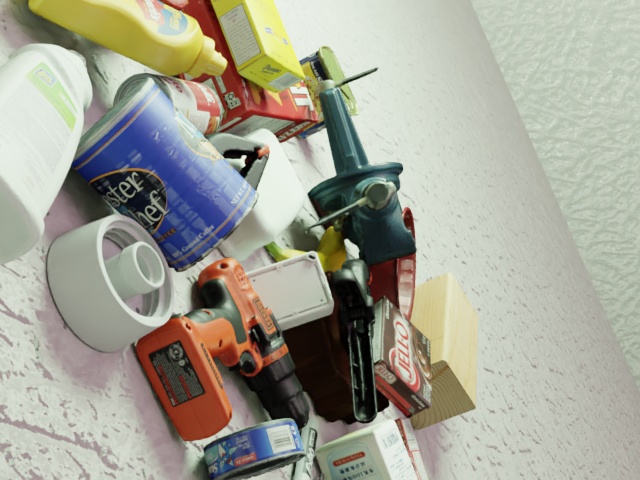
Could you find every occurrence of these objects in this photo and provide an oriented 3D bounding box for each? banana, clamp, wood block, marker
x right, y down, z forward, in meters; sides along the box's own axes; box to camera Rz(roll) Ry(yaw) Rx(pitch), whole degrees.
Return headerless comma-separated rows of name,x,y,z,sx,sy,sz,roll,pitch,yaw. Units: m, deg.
banana,-0.003,0.019,1.287,0.069,0.037,0.197,67,22,6
clamp,0.038,0.069,1.124,0.210,0.036,0.164,-84,166,-64
clamp,-0.111,-0.046,1.033,0.171,0.039,0.120,-20,96,-38
wood block,0.154,0.146,1.444,0.090,0.091,0.206,56,24,-22
marker,-0.016,0.225,1.066,0.020,0.020,0.121,55,24,-25

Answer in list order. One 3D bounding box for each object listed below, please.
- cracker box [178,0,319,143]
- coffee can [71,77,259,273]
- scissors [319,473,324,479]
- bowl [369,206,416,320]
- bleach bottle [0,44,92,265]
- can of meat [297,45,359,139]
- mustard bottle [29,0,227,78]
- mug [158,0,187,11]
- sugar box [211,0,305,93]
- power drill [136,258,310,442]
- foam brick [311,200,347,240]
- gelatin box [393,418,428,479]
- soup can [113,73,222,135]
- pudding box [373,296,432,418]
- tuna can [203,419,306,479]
cracker box,-0.094,-0.204,1.258,0.164,0.072,0.213,67,22,6
coffee can,-0.137,-0.056,0.932,0.140,0.103,0.102,47,26,-15
scissors,-0.019,0.287,1.002,0.096,0.016,0.201,47,28,-38
bowl,0.090,0.036,1.413,0.162,0.055,0.162,1,90,-77
bleach bottle,-0.229,-0.086,0.844,0.102,0.068,0.250,57,21,-23
can of meat,-0.008,-0.196,1.432,0.102,0.084,0.057,66,21,0
mustard bottle,-0.173,-0.203,1.000,0.191,0.058,0.096,25,25,-26
mug,-0.192,-0.264,1.083,0.093,0.082,0.117,15,54,-62
sugar box,-0.080,-0.255,1.182,0.093,0.048,0.176,18,50,-63
power drill,-0.083,0.117,0.978,0.184,0.057,0.187,61,19,-1
foam brick,0.029,-0.042,1.402,0.078,0.051,0.053,64,22,-5
gelatin box,0.075,0.249,1.177,0.030,0.073,0.089,19,51,-62
soup can,-0.150,-0.127,1.055,0.102,0.069,0.068,-5,72,-67
pudding box,0.086,0.132,1.207,0.090,0.039,0.113,46,26,-25
tuna can,-0.057,0.184,0.925,0.086,0.086,0.034,16,52,-62
